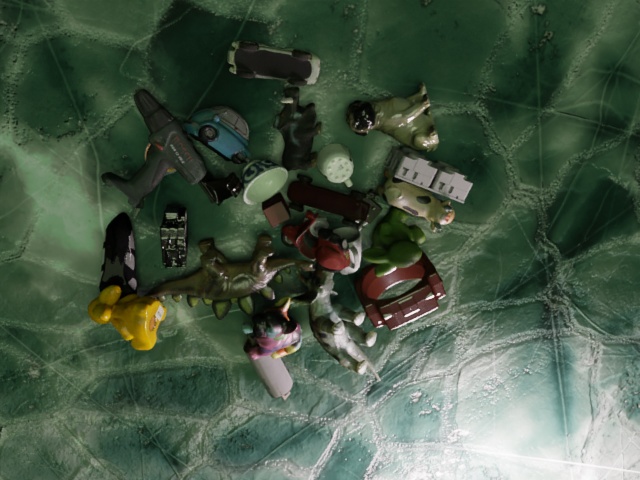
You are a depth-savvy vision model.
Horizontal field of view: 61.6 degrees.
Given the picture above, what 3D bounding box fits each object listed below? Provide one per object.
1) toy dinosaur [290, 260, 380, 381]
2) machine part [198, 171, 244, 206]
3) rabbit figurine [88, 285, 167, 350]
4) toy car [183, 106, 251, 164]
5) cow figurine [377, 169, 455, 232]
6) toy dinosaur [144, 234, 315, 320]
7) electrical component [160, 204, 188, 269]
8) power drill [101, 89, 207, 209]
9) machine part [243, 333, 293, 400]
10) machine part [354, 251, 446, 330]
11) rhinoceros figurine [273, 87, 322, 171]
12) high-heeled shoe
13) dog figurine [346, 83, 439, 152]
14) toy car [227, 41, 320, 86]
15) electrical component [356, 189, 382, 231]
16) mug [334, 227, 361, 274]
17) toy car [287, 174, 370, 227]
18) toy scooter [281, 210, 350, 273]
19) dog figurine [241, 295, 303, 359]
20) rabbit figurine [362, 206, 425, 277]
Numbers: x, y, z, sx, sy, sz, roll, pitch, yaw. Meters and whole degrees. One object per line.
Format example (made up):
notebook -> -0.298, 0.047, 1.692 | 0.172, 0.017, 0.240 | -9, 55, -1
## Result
toy dinosaur -> 0.035, 0.232, 1.413 | 0.131, 0.192, 0.404 | -41, 132, -26
machine part -> -0.231, -0.121, 1.236 | 0.039, 0.139, 0.084 | -39, 115, -36
rabbit figurine -> -0.473, 0.176, 1.263 | 0.173, 0.162, 0.122 | 11, 68, 12
toy car -> -0.214, -0.242, 1.195 | 0.161, 0.109, 0.103 | 32, 87, -28
cow figurine -> 0.242, -0.093, 1.303 | 0.195, 0.127, 0.085 | 23, 111, -14
toy dinosaur -> -0.244, 0.101, 1.333 | 0.472, 0.105, 0.198 | -5, 118, 6
electrical component -> -0.342, -0.014, 1.264 | 0.058, 0.115, 0.134 | -2, 113, -12
power drill -> -0.383, -0.186, 1.191 | 0.207, 0.086, 0.231 | -44, 115, -1
machine part -> -0.140, 0.342, 1.461 | 0.079, 0.079, 0.243 | -22, 114, 2
machine part -> 0.198, 0.121, 1.346 | 0.201, 0.202, 0.087 | -26, 118, 3
rhinoceros figurine -> -0.051, -0.252, 1.232 | 0.112, 0.073, 0.190 | 3, 115, 3
high-heeled shoe -> -0.486, 0.054, 1.316 | 0.086, 0.145, 0.248 | 5, 140, -11
dog figurine -> 0.170, -0.260, 1.251 | 0.191, 0.121, 0.172 | -15, 111, 14
toy car -> -0.101, -0.385, 1.174 | 0.202, 0.056, 0.073 | 6, 118, -9
electrical component -> 0.111, -0.076, 1.336 | 0.102, 0.045, 0.078 | -44, 110, 11
mug -> 0.072, 0.036, 1.350 | 0.081, 0.110, 0.107 | -22, 127, -20
toy car -> 0.020, -0.094, 1.293 | 0.202, 0.053, 0.089 | 15, 95, 4
toy scooter -> -0.003, -0.004, 1.256 | 0.184, 0.075, 0.135 | 28, 139, 5
dog figurine -> -0.095, 0.214, 1.325 | 0.191, 0.108, 0.219 | 1, 153, -32
rabbit figurine -> 0.182, 0.013, 1.315 | 0.159, 0.170, 0.121 | -34, 113, 6
